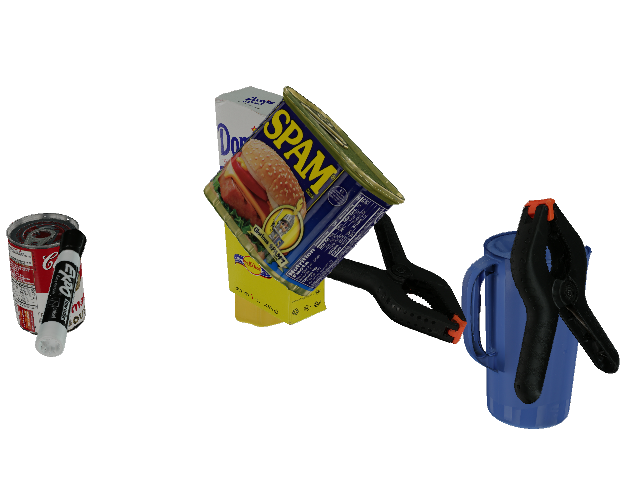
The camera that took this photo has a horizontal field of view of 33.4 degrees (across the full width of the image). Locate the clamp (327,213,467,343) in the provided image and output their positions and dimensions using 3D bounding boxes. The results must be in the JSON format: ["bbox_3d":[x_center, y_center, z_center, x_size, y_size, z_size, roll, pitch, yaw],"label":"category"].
[{"bbox_3d":[0.077,0.047,1.228,0.164,0.036,0.210,-18,49,-37],"label":"clamp"}]

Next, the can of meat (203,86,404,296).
[{"bbox_3d":[-0.013,-0.029,0.645,0.057,0.084,0.102,28,18,-50],"label":"can of meat"}]

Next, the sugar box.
[{"bbox_3d":[-0.041,-0.029,0.869,0.048,0.176,0.093,-22,29,-33],"label":"sugar box"}]

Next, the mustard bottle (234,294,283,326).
[{"bbox_3d":[-0.047,-0.016,1.079,0.058,0.192,0.096,12,19,31],"label":"mustard bottle"}]

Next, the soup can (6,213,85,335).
[{"bbox_3d":[-0.267,0.034,1.041,0.068,0.102,0.068,2,28,-1],"label":"soup can"}]

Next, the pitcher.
[{"bbox_3d":[0.264,0.117,1.378,0.149,0.243,0.144,5,18,17],"label":"pitcher"}]

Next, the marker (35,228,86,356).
[{"bbox_3d":[-0.179,0.032,0.741,0.020,0.020,0.121,0,38,-3],"label":"marker"}]

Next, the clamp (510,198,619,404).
[{"bbox_3d":[0.194,0.053,0.910,0.120,0.171,0.039,-23,7,-40],"label":"clamp"}]
